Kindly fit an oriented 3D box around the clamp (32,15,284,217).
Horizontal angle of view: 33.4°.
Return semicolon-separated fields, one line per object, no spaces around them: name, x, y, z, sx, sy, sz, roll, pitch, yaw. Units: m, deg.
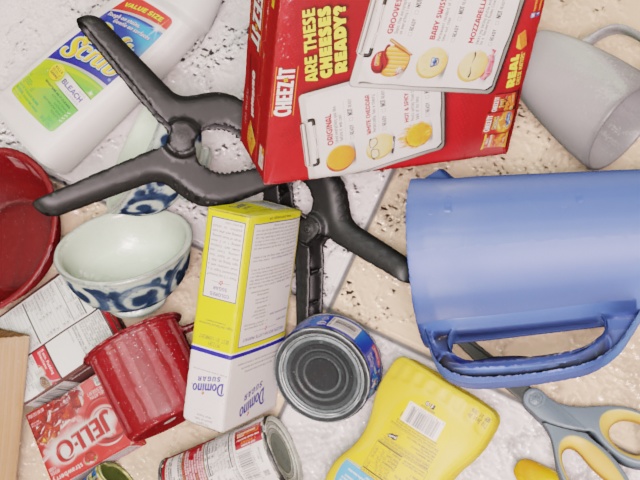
clamp;-0.121;-0.072;0.861;0.210;0.036;0.164;20;82;-11

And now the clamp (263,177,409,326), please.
clamp;-0.006;0.001;0.906;0.120;0.039;0.171;-41;68;17

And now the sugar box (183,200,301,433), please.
sugar box;-0.063;0.059;0.868;0.048;0.093;0.176;15;101;24

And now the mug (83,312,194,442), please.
mug;-0.132;0.113;0.912;0.117;0.093;0.081;-27;78;-8

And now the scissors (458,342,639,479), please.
scissors;0.190;0.123;0.837;0.096;0.016;0.202;-27;59;-8

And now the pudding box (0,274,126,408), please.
pudding box;-0.237;0.087;0.973;0.113;0.039;0.090;-34;71;8

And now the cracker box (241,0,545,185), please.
cracker box;0.053;-0.138;0.805;0.213;0.164;0.072;-8;39;-20

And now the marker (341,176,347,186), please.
marker;-0.020;-0.087;0.942;0.020;0.020;0.121;-43;71;7

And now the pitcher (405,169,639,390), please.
pitcher;0.188;0.018;0.799;0.243;0.145;0.149;-5;101;14

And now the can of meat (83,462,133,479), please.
can of meat;-0.185;0.255;0.918;0.084;0.057;0.102;-44;71;4

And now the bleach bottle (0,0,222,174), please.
bleach bottle;-0.185;-0.181;0.991;0.251;0.068;0.103;-44;71;4

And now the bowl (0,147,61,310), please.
bowl;-0.299;-0.003;0.995;0.162;0.055;0.162;-6;73;20

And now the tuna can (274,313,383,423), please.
tuna can;0.006;0.106;0.875;0.086;0.033;0.086;6;108;19

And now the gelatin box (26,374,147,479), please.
gelatin box;-0.210;0.169;0.953;0.089;0.030;0.073;-30;73;11

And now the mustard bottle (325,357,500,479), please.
mustard bottle;0.056;0.196;0.848;0.096;0.058;0.191;31;91;20

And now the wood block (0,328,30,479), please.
wood block;-0.326;0.180;0.934;0.090;0.090;0.206;8;94;30

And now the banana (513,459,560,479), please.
banana;0.204;0.256;0.801;0.070;0.037;0.198;-17;76;14

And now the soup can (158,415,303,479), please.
soup can;-0.074;0.194;0.885;0.102;0.068;0.068;-25;74;12
